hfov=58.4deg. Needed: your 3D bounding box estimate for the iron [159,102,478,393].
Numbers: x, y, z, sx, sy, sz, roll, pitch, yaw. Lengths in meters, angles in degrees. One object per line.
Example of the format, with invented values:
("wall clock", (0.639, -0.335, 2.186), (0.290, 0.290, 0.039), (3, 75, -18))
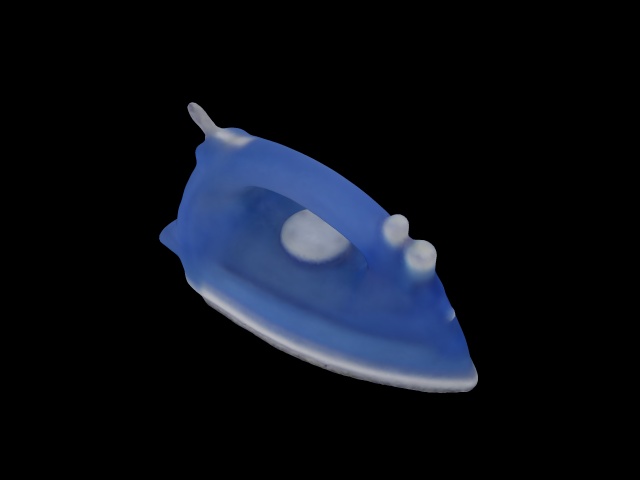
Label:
("iron", (0.004, 0.001, 0.400), (0.257, 0.141, 0.119), (27, 53, 22))
